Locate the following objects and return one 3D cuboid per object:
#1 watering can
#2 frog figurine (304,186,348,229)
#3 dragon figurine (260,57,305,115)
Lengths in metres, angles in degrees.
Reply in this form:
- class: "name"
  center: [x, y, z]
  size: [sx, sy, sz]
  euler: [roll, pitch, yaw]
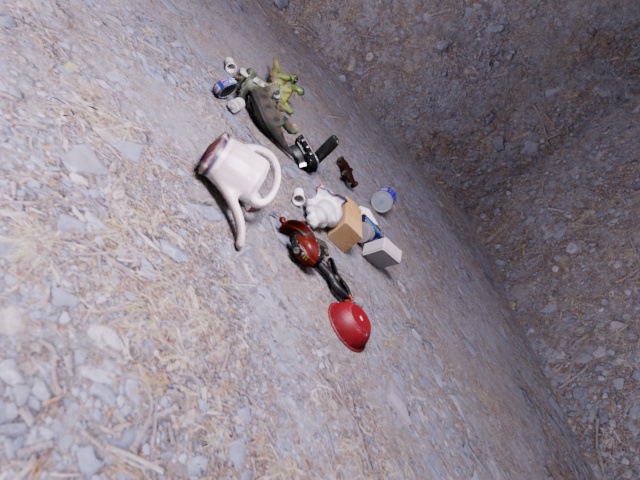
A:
- class: "watering can"
  center: [-0.223, -0.153, 1.370]
  size: [0.223, 0.356, 0.102]
  euler: [33, -43, -14]
- class: "frog figurine"
  center: [0.005, -0.088, 1.752]
  size: [0.136, 0.163, 0.121]
  euler: [38, -33, -17]
- class: "dragon figurine"
  center: [-0.207, -0.680, 2.213]
  size: [0.242, 0.418, 0.120]
  euler: [9, -44, -48]
